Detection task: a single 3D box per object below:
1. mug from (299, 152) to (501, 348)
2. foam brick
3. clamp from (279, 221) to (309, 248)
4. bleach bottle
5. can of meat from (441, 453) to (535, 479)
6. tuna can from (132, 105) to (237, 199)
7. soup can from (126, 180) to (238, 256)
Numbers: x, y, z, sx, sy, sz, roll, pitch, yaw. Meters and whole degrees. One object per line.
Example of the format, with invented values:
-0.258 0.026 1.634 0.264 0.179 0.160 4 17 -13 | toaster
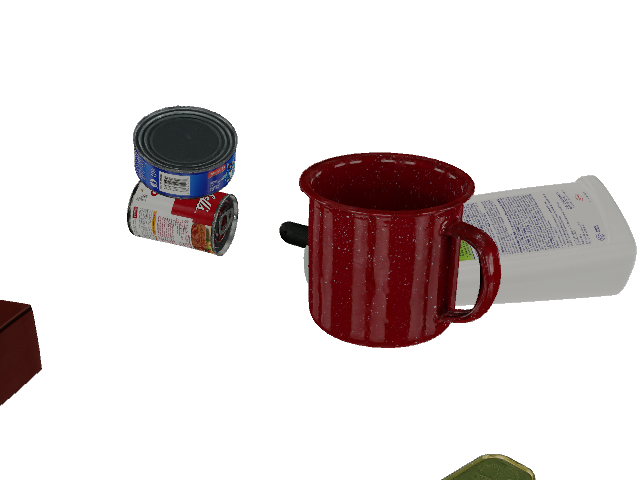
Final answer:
0.044 0.008 0.572 0.117 0.081 0.093 17 28 33 | mug
-0.232 0.079 0.711 0.053 0.051 0.078 8 29 23 | foam brick
0.065 0.016 1.238 0.164 0.036 0.210 -20 50 -38 | clamp
0.110 0.005 0.832 0.250 0.068 0.102 -4 43 -12 | bleach bottle
0.131 0.240 0.889 0.101 0.084 0.058 -21 28 -35 | can of meat
-0.113 -0.073 0.889 0.086 0.034 0.086 4 44 -4 | tuna can
-0.148 -0.027 1.150 0.102 0.068 0.068 13 3 15 | soup can
